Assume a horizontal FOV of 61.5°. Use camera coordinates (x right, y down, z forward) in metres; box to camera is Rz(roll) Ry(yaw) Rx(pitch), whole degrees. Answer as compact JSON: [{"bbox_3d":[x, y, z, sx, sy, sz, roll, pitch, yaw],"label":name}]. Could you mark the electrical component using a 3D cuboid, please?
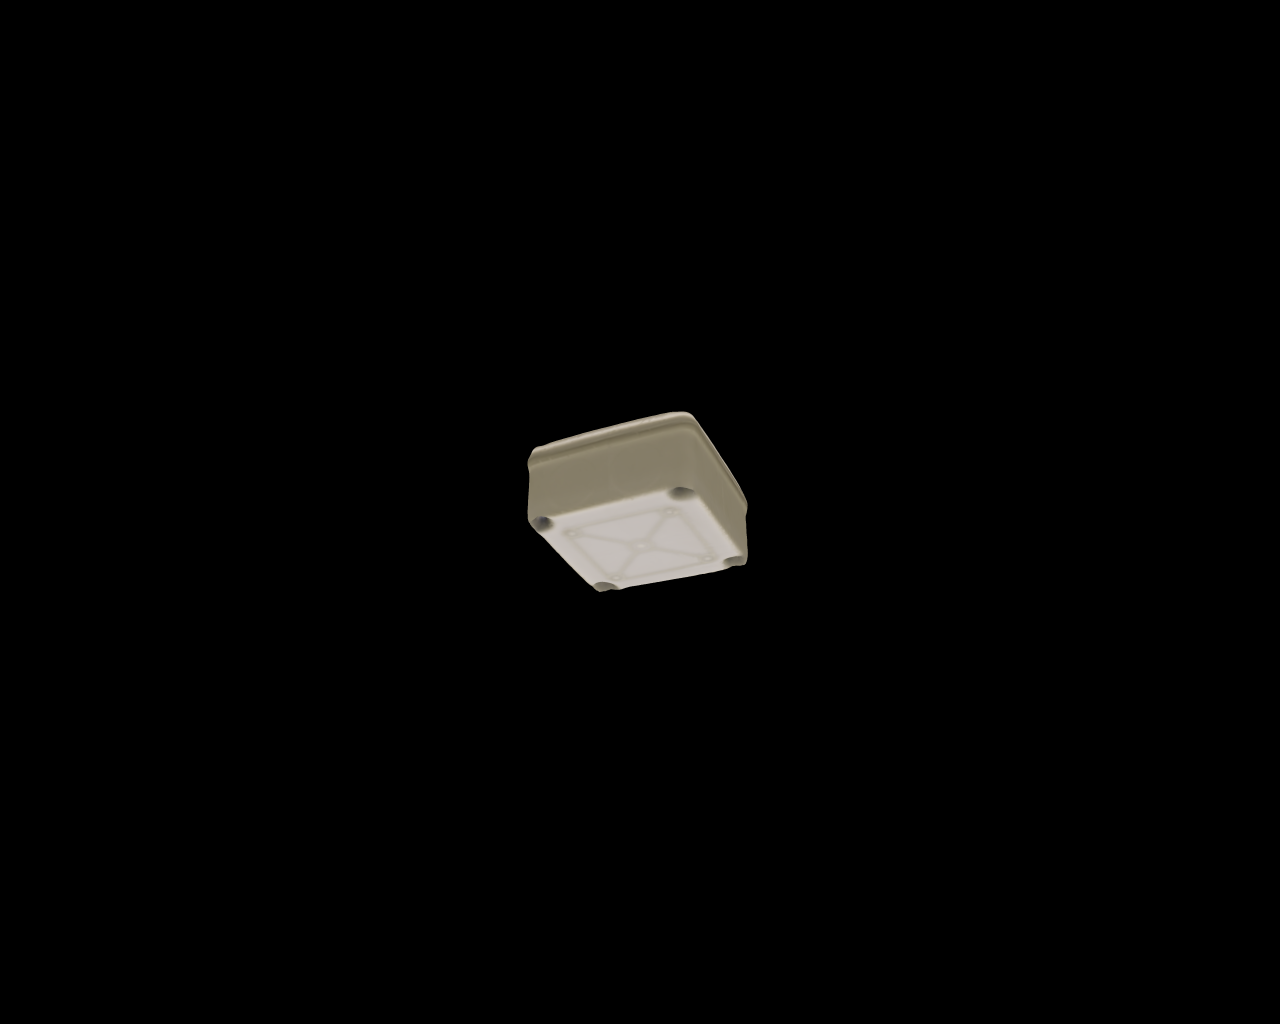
[{"bbox_3d":[0.001,-0.003,0.650,0.109,0.056,0.108,-12,-33,19],"label":"electrical component"}]
